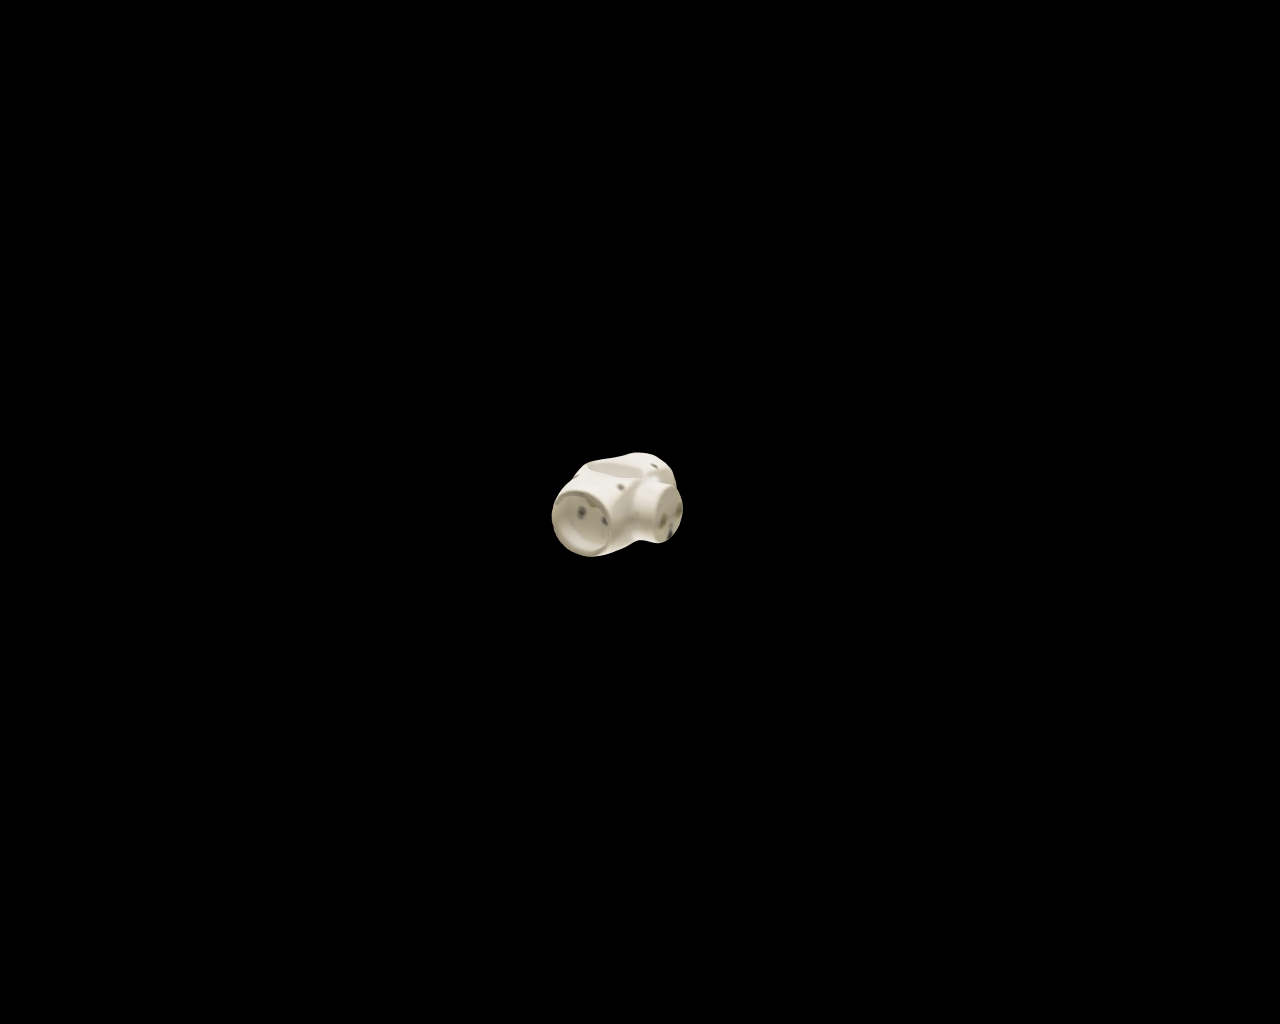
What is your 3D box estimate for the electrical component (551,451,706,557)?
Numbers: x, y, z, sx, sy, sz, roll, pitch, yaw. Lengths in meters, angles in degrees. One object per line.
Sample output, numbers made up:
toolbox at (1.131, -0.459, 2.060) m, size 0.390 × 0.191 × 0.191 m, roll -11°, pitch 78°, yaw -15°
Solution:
electrical component at (0.001, -0.003, 0.650) m, size 0.079 × 0.043 × 0.077 m, roll 13°, pitch 26°, yaw 29°
